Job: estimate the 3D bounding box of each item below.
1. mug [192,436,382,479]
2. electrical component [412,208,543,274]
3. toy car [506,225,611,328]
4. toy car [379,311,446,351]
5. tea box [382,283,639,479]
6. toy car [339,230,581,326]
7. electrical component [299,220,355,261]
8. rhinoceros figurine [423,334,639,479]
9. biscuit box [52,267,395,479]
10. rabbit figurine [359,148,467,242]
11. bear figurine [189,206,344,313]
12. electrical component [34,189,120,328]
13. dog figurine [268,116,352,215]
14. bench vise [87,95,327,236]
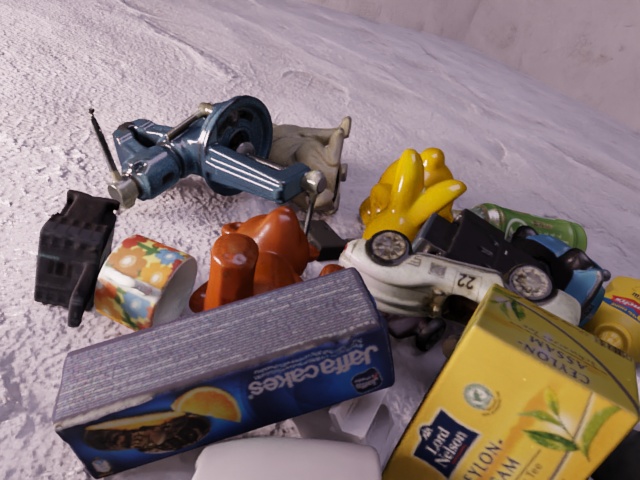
[{"bbox_3d":[-0.024,0.164,0.305,0.107,0.080,0.110,9,33,1],"label":"mug"},{"bbox_3d":[0.157,0.031,0.553,0.134,0.058,0.115,33,38,4],"label":"electrical component"},{"bbox_3d":[0.279,0.058,0.655,0.103,0.109,0.162,32,10,-27],"label":"toy car"},{"bbox_3d":[0.130,0.058,0.598,0.202,0.053,0.089,-14,47,-46],"label":"toy car"},{"bbox_3d":[0.112,0.126,0.350,0.098,0.169,0.068,28,31,16],"label":"tea box"},{"bbox_3d":[0.112,0.045,0.459,0.202,0.073,0.056,14,60,14],"label":"toy car"},{"bbox_3d":[-0.001,-0.002,0.643,0.094,0.021,0.063,-3,37,-35],"label":"electrical component"},{"bbox_3d":[0.175,0.144,0.436,0.112,0.073,0.191,12,10,-41],"label":"rhinoceros figurine"},{"bbox_3d":[-0.056,0.083,0.345,0.203,0.059,0.063,-16,36,-5],"label":"biscuit box"},{"bbox_3d":[0.110,-0.028,0.654,0.122,0.162,0.173,36,49,3],"label":"rabbit figurine"},{"bbox_3d":[-0.039,0.020,0.482,0.120,0.131,0.196,20,35,-9],"label":"bear figurine"},{"bbox_3d":[-0.201,0.019,0.435,0.048,0.074,0.119,14,33,-13],"label":"electrical component"},{"bbox_3d":[-0.062,-0.107,0.727,0.191,0.121,0.172,8,26,6],"label":"dog figurine"},{"bbox_3d":[-0.110,-0.089,0.603,0.241,0.128,0.223,24,35,26],"label":"bench vise"}]
